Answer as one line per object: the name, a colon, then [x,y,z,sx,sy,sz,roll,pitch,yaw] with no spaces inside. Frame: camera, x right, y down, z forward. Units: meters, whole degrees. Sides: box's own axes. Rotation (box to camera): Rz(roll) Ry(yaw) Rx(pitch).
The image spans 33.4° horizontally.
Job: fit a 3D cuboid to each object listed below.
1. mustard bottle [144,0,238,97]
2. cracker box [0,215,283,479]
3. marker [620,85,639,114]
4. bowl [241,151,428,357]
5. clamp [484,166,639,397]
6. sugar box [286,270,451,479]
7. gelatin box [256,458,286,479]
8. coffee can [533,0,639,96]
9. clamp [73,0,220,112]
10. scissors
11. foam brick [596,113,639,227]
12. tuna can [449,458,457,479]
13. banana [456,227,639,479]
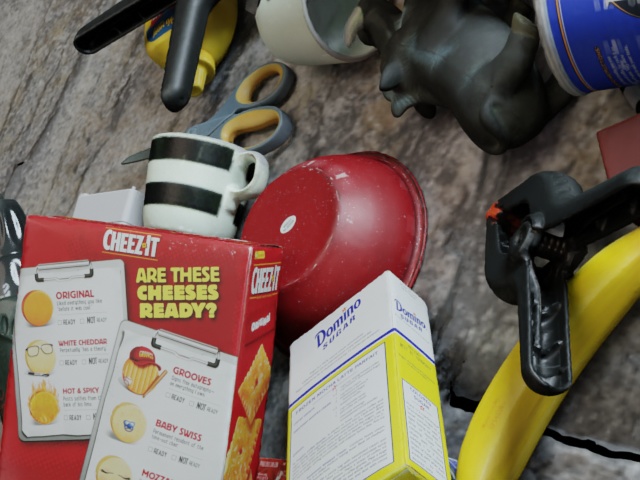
mustard bottle: [-0.118,-0.208,0.968,0.096,0.058,0.191,-25,53,27]
cracker box: [-0.120,0.098,0.710,0.164,0.072,0.214,8,92,17]
marker: [0.183,-0.103,0.641,0.020,0.020,0.121,-38,47,24]
bowl: [-0.005,0.001,0.748,0.162,0.055,0.162,-22,54,35]
clamp: [0.129,-0.003,0.572,0.120,0.039,0.171,-57,16,17]
sugar box: [0.025,0.103,0.628,0.093,0.048,0.176,-39,22,23]
gelatin box: [-0.007,0.178,0.673,0.089,0.030,0.073,-7,65,43]
coffee can: [0.197,-0.137,0.566,0.141,0.102,0.103,-5,66,33]
clamp: [-0.119,-0.218,0.910,0.165,0.036,0.210,26,83,39]
scissors: [-0.093,-0.106,0.913,0.202,0.016,0.096,4,67,44]
foam brick: [0.198,-0.043,0.570,0.078,0.051,0.053,-25,54,34]
tuna can: [0.058,0.164,0.613,0.086,0.033,0.086,-23,54,36]
banana: [0.126,0.075,0.580,0.198,0.037,0.070,-58,18,-7]
